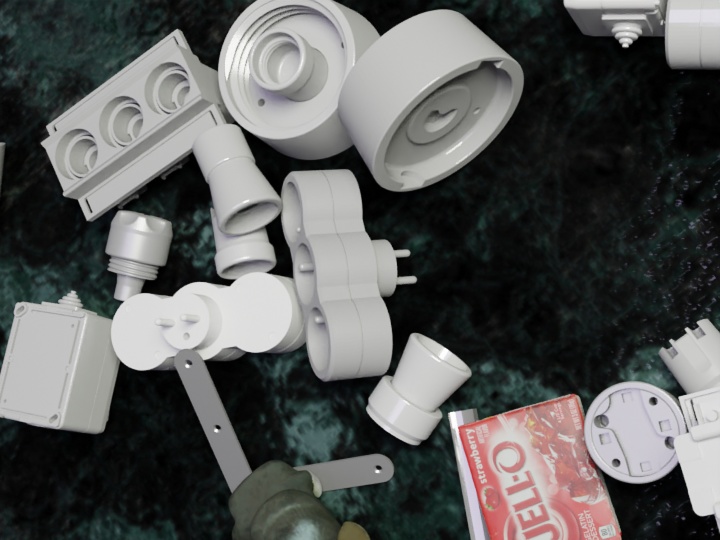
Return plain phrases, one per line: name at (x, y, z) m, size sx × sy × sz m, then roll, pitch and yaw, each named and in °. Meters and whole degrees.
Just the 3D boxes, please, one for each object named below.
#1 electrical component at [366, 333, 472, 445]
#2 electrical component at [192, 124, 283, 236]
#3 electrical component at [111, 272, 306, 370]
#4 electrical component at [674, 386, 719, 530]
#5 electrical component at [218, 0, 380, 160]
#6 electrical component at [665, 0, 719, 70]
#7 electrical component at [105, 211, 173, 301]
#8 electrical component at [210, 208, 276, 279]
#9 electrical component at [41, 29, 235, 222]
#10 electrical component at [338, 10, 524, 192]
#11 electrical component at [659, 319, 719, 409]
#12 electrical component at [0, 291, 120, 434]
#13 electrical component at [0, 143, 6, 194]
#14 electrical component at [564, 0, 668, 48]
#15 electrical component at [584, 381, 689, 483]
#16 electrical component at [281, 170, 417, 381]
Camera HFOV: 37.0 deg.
electrical component at (0.036, 0.073, 0.662) m, size 0.045 × 0.045 × 0.055 m, roll 37°, pitch 99°, yaw 21°
electrical component at (-0.082, -0.061, 0.694) m, size 0.044 × 0.044 × 0.065 m, roll -32°, pitch 69°, yaw 17°
electrical component at (-0.106, 0.034, 0.710) m, size 0.138 × 0.074 × 0.052 m, roll -10°, pitch 81°, yaw 22°
electrical component at (0.223, 0.086, 0.526) m, size 0.121 × 0.063 × 0.078 m, roll -21°, pitch 76°, yaw 29°
electrical component at (-0.042, -0.131, 0.706) m, size 0.108 × 0.060 × 0.108 m, roll -2°, pitch 84°, yaw 23°
electrical component at (0.218, -0.181, 0.606) m, size 0.074 × 0.052 × 0.138 m, roll 5°, pitch 87°, yaw 23°
electrical component at (-0.157, -0.009, 0.752) m, size 0.043 × 0.043 × 0.062 m, roll 14°, pitch 91°, yaw 23°
electrical component at (-0.080, -0.022, 0.724) m, size 0.040 × 0.040 × 0.046 m, roll -19°, pitch 72°, yaw 20°
electrical component at (-0.149, -0.097, 0.746) m, size 0.121 × 0.063 × 0.078 m, roll -32°, pitch 74°, yaw 17°
electrical component at (0.037, -0.106, 0.648) m, size 0.108 × 0.108 × 0.060 m, roll -42°, pitch 65°, yaw 14°
electrical component at (0.195, 0.056, 0.601) m, size 0.040 × 0.040 × 0.046 m, roll -40°, pitch 66°, yaw 15°
electrical component at (-0.208, 0.064, 0.760) m, size 0.062 × 0.061 × 0.096 m, roll 7°, pitch 80°, yaw 24°
electrical component at (-0.314, -0.066, 0.797) m, size 0.099 × 0.099 × 0.064 m, roll 0°, pitch 91°, yaw 23°
electrical component at (0.151, -0.177, 0.629) m, size 0.061 × 0.062 × 0.096 m, roll 5°, pitch 87°, yaw 23°
electrical component at (0.159, 0.090, 0.608) m, size 0.055 × 0.047 × 0.055 m, roll -2°, pitch 84°, yaw 23°
electrical component at (0.000, 0.000, 0.678) m, size 0.074 × 0.052 × 0.138 m, roll -4°, pitch 67°, yaw -21°
